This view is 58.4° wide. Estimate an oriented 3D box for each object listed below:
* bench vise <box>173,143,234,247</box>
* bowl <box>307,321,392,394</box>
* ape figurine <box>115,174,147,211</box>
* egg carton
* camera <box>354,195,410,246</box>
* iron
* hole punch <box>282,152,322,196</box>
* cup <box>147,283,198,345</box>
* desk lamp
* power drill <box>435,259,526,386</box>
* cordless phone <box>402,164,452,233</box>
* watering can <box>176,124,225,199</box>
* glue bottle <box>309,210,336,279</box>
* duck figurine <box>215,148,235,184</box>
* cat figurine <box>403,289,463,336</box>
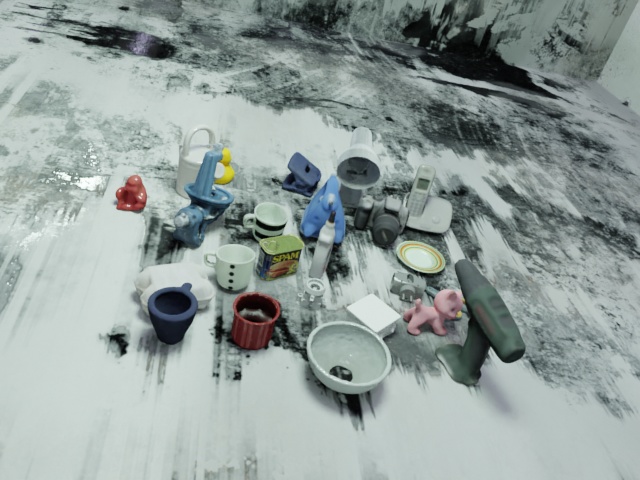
[{"bbox_3d":[-0.263,-0.105,1.338,0.121,0.220,0.207,11,35,-6],"label":"bench vise"},{"bbox_3d":[0.050,0.240,1.109,0.167,0.075,0.167,10,35,-7],"label":"bowl"},{"bbox_3d":[-0.454,-0.118,1.395,0.077,0.092,0.076,33,38,23],"label":"ape figurine"},{"bbox_3d":[-0.297,0.100,1.174,0.151,0.069,0.107,-8,41,-29],"label":"egg carton"},{"bbox_3d":[0.167,-0.057,1.541,0.143,0.101,0.137,16,35,1],"label":"camera"},{"bbox_3d":[0.022,-0.104,1.516,0.118,0.141,0.258,12,35,-4],"label":"iron"},{"bbox_3d":[-0.046,-0.193,1.656,0.101,0.091,0.109,17,35,3],"label":"hole punch"},{"bbox_3d":[-0.279,0.144,1.098,0.091,0.095,0.118,18,35,4],"label":"cup"},{"bbox_3d":[0.098,-0.197,1.609,0.118,0.213,0.203,12,35,-5],"label":"desk lamp"},{"bbox_3d":[0.314,0.182,1.172,0.076,0.208,0.229,-5,40,-26],"label":"power drill"},{"bbox_3d":[0.311,-0.115,1.603,0.147,0.185,0.094,10,35,-7],"label":"cordless phone"},{"bbox_3d":[-0.309,-0.206,1.483,0.172,0.194,0.101,25,36,13],"label":"watering can"},{"bbox_3d":[0.012,0.005,1.333,0.037,0.173,0.078,18,35,4],"label":"glue bottle"},{"bbox_3d":[-0.274,-0.214,1.603,0.077,0.086,0.104,10,35,-7],"label":"duck figurine"},{"bbox_3d":[0.262,0.150,1.276,0.128,0.118,0.067,2,37,-18],"label":"cat figurine"}]
